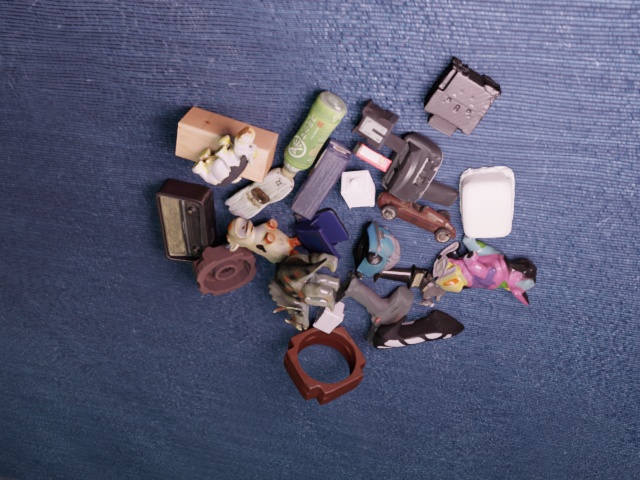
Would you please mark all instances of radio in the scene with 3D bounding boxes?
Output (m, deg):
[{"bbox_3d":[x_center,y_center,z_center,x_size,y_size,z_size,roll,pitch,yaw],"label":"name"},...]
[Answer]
[{"bbox_3d":[-0.346,-0.042,1.416,0.131,0.073,0.229,10,132,7],"label":"radio"}]

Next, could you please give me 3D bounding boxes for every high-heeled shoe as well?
[{"bbox_3d":[0.267,0.260,1.458,0.248,0.086,0.145,14,129,-26],"label":"high-heeled shoe"}]

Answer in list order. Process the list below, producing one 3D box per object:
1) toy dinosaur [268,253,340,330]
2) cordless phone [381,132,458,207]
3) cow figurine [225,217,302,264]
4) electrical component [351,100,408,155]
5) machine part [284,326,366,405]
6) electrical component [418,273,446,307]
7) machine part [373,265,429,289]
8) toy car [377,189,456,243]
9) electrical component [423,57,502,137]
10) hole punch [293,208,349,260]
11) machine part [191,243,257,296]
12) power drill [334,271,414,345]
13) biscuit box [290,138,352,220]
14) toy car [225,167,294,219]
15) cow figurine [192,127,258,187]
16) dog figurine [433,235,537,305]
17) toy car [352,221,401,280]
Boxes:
[{"bbox_3d":[-0.051,0.100,1.353,0.192,0.131,0.404,6,152,7],"label":"toy dinosaur"},{"bbox_3d":[0.243,-0.142,1.184,0.184,0.089,0.146,16,123,-18],"label":"cordless phone"},{"bbox_3d":[-0.154,0.000,1.374,0.127,0.085,0.194,-24,139,35],"label":"cow figurine"},{"bbox_3d":[0.134,-0.232,1.134,0.119,0.048,0.074,30,131,4],"label":"electrical component"},{"bbox_3d":[0.012,0.352,1.541,0.202,0.201,0.087,52,147,31],"label":"machine part"},{"bbox_3d":[0.292,0.130,1.389,0.078,0.045,0.102,0,133,-12],"label":"electrical component"},{"bbox_3d":[0.209,0.094,1.400,0.139,0.039,0.084,4,139,-1],"label":"machine part"},{"bbox_3d":[0.226,-0.061,1.236,0.202,0.089,0.053,23,126,-5],"label":"toy car"},{"bbox_3d":[0.274,-0.274,1.069,0.115,0.058,0.134,28,130,-6],"label":"electrical component"},{"bbox_3d":[-0.003,-0.004,1.349,0.116,0.092,0.142,-16,126,30],"label":"hole punch"},{"bbox_3d":[-0.256,0.076,1.445,0.179,0.056,0.179,-20,146,-14],"label":"machine part"},{"bbox_3d":[0.130,0.188,1.475,0.207,0.086,0.232,34,127,-9],"label":"power drill"},{"bbox_3d":[-0.001,-0.138,1.253,0.063,0.059,0.202,28,130,-10],"label":"biscuit box"},{"bbox_3d":[-0.151,-0.111,1.318,0.202,0.056,0.073,-28,117,31],"label":"toy car"},{"bbox_3d":[-0.185,-0.171,1.149,0.167,0.068,0.098,-24,125,33],"label":"cow figurine"},{"bbox_3d":[0.409,0.089,1.302,0.219,0.108,0.191,33,128,-16],"label":"dog figurine"},{"bbox_3d":[0.146,0.034,1.332,0.103,0.109,0.161,7,141,-13],"label":"toy car"}]
